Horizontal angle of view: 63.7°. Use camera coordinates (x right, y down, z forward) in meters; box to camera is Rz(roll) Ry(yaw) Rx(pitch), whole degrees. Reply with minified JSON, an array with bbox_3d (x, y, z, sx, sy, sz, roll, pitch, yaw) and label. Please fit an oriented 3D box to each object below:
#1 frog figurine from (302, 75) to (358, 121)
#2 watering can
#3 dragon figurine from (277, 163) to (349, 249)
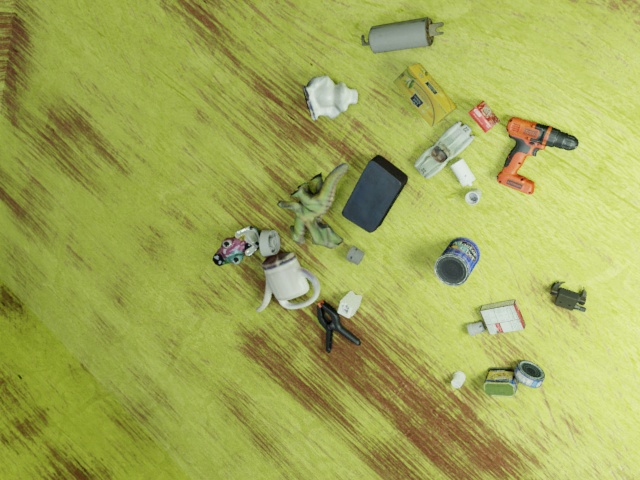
[{"bbox_3d":[0.034,-0.450,1.604,0.159,0.123,0.137,-17,93,-2],"label":"frog figurine"},{"bbox_3d":[-0.154,0.165,1.946,0.345,0.105,0.223,-18,99,35],"label":"watering can"},{"bbox_3d":[0.005,-0.087,1.734,0.406,0.124,0.241,-22,102,48],"label":"dragon figurine"}]
